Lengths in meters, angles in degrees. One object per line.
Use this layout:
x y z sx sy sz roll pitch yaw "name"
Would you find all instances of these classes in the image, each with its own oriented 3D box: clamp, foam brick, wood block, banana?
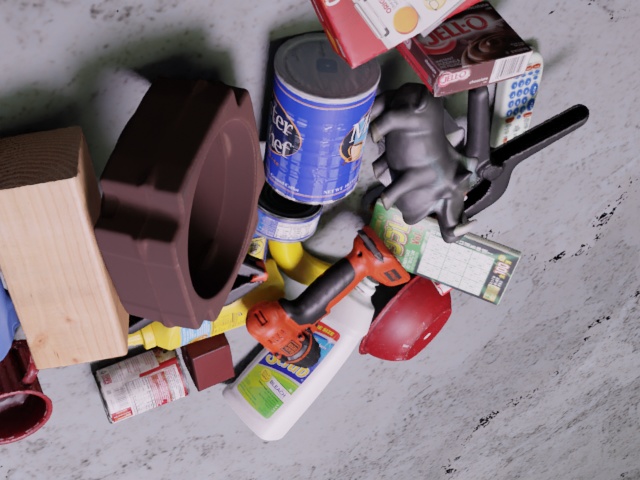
0.182 -0.093 1.197 0.164 0.036 0.210 15 128 -35 "clamp"
-0.143 0.051 1.134 0.171 0.039 0.120 1 134 -14 "clamp"
-0.140 0.139 1.315 0.051 0.053 0.078 -21 143 -14 "foam brick"
-0.242 0.010 0.990 0.090 0.091 0.206 -9 126 -2 "wood block"
-0.020 0.015 1.268 0.070 0.037 0.197 -41 144 7 "banana"

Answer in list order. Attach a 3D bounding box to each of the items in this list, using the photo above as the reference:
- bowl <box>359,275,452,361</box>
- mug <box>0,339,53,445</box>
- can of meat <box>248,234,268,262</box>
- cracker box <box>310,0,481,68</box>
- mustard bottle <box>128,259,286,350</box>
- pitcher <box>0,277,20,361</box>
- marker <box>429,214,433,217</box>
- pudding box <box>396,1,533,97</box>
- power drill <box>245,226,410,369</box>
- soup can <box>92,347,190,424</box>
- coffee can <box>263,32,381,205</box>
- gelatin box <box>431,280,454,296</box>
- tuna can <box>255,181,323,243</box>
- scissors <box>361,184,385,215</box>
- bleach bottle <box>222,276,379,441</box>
0.125 0.109 1.419 0.162 0.055 0.162 -42 161 -18 "bowl"
-0.343 0.156 1.165 0.093 0.081 0.117 12 126 -44 "mug"
-0.106 0.006 1.178 0.102 0.057 0.084 -13 139 -23 "can of meat"
0.080 -0.274 0.922 0.213 0.072 0.164 -28 117 -3 "cracker box"
-0.138 0.083 1.244 0.191 0.058 0.096 -19 159 -16 "mustard bottle"
-0.366 0.015 0.946 0.243 0.145 0.149 93 22 -45 "pitcher"
0.111 -0.014 1.343 0.121 0.020 0.020 -31 144 -1 "marker"
0.145 -0.196 1.090 0.113 0.090 0.039 -15 142 -23 "pudding box"
0.014 0.076 1.258 0.187 0.057 0.184 -39 156 2 "power drill"
-0.216 0.174 1.289 0.102 0.068 0.068 -20 143 -15 "soup can"
-0.001 -0.120 1.064 0.102 0.103 0.140 -15 141 -22 "coffee can"
0.161 0.015 1.354 0.073 0.089 0.030 -33 141 2 "gelatin box"
-0.041 -0.037 1.149 0.086 0.086 0.034 -8 136 -29 "tuna can"
0.141 -0.052 1.320 0.201 0.016 0.096 -12 137 -23 "scissors"
-0.016 0.138 1.382 0.251 0.103 0.068 -53 154 15 "bleach bottle"
